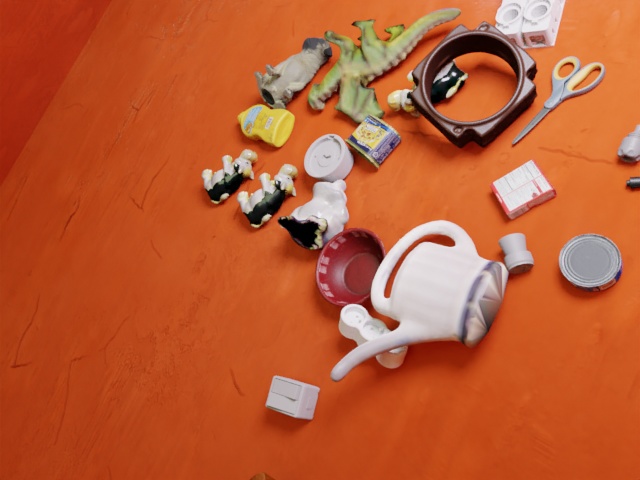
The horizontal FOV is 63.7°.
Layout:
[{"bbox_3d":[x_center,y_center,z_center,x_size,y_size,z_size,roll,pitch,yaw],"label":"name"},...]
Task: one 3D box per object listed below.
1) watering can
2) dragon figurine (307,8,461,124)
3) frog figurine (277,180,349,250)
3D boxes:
[{"bbox_3d":[0.176,0.116,0.865,0.225,0.102,0.353,16,64,36],"label":"watering can"},{"bbox_3d":[0.125,-0.386,1.200,0.410,0.122,0.243,1,86,39],"label":"dragon figurine"},{"bbox_3d":[0.003,-0.056,1.120,0.136,0.121,0.163,-16,24,39],"label":"frog figurine"}]
